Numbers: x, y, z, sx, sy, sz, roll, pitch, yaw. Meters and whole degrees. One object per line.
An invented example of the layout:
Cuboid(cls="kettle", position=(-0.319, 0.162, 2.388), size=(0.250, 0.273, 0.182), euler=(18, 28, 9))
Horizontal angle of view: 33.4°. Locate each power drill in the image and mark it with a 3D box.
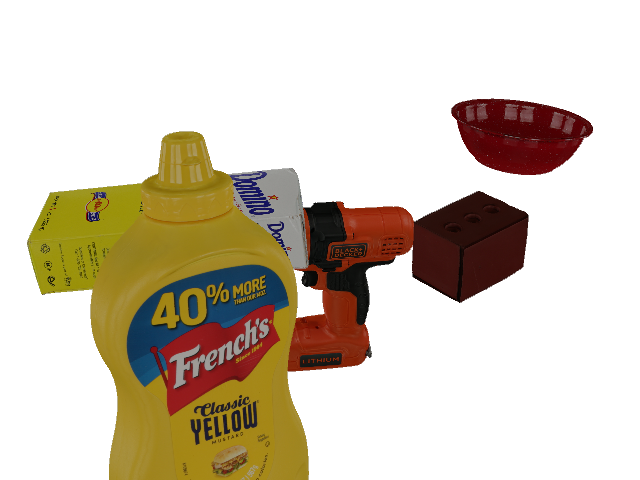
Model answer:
Cuboid(cls="power drill", position=(-0.011, 0.045, 1.011), size=(0.184, 0.188, 0.057), euler=(-2, 45, -11))

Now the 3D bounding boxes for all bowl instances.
Cuboid(cls="bowl", position=(0.227, -0.116, 1.227), size=(0.162, 0.055, 0.162), euler=(4, 23, -2))

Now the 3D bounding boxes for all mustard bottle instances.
Cuboid(cls="mustard bottle", position=(-0.056, 0.044, 0.495), size=(0.096, 0.192, 0.058), euler=(-12, 22, -25))

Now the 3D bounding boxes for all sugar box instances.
Cuboid(cls="sugar box", position=(-0.099, -0.009, 0.717), size=(0.176, 0.048, 0.093), euler=(-8, 24, -1))

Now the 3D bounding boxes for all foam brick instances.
Cuboid(cls="foam brick", position=(0.116, 0.004, 0.829), size=(0.078, 0.051, 0.053), euler=(-25, 38, -34))
